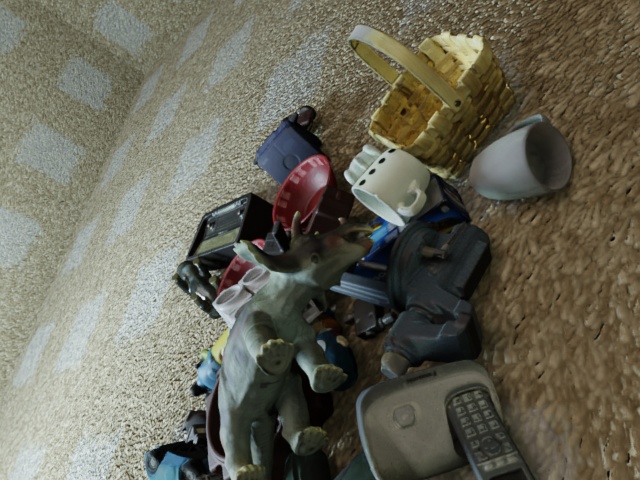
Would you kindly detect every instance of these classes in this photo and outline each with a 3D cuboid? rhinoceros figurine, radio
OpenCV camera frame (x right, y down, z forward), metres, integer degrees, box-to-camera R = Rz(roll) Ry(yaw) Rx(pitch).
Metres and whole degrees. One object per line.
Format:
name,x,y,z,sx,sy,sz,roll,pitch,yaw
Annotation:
rhinoceros figurine,-0.252,0.096,1.144,0.073,0.112,0.191,-46,43,-11
radio,-0.198,-0.015,1.184,0.230,0.073,0.131,-15,52,47

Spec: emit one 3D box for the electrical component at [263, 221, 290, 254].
electrical component,-0.073,0.021,0.936,0.048,0.119,0.075,-6,49,19

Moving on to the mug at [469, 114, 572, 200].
mug,0.238,-0.099,0.659,0.107,0.081,0.109,-19,54,57

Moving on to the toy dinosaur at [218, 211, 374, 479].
toy dinosaur,-0.065,0.151,0.646,0.404,0.131,0.192,-68,28,25

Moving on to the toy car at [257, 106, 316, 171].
toy car,-0.073,-0.226,1.210,0.202,0.053,0.089,-28,33,44

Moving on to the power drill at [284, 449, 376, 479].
power drill,0.034,0.319,0.600,0.207,0.086,0.232,-52,29,25

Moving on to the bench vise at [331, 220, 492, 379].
bench vise,0.094,0.062,0.664,0.241,0.128,0.223,14,66,39

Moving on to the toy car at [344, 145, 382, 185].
toy car,0.097,-0.099,0.871,0.073,0.056,0.202,-53,33,10

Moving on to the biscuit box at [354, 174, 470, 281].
biscuit box,0.111,-0.002,0.766,0.202,0.062,0.059,-40,37,28

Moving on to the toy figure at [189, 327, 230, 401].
toy figure,-0.159,0.201,0.948,0.180,0.082,0.089,-54,28,14

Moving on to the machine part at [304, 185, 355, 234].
machine part,-0.002,-0.003,0.858,0.179,0.056,0.179,-155,89,-87

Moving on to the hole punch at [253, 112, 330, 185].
hole punch,-0.055,-0.167,1.087,0.142,0.115,0.092,-43,43,23

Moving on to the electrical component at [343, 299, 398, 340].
electrical component,0.070,0.110,0.766,0.094,0.021,0.063,-33,41,34

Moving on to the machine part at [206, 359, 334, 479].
machine part,-0.084,0.245,0.804,0.201,0.087,0.201,-46,35,21

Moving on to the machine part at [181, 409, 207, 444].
machine part,-0.194,0.320,0.911,0.139,0.084,0.039,-7,84,61

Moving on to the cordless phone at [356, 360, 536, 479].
cordless phone,0.125,0.216,0.510,0.088,0.147,0.184,89,163,-45

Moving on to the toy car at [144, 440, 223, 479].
toy car,-0.205,0.382,0.855,0.162,0.109,0.103,-2,84,41

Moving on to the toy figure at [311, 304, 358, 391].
toy figure,0.013,0.147,0.780,0.064,0.057,0.155,-39,34,9
